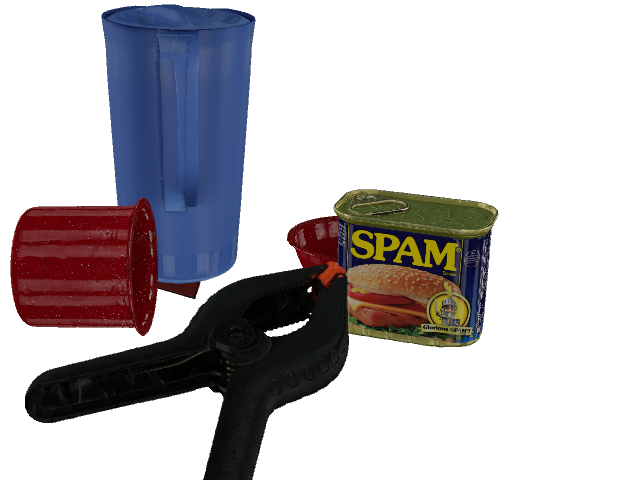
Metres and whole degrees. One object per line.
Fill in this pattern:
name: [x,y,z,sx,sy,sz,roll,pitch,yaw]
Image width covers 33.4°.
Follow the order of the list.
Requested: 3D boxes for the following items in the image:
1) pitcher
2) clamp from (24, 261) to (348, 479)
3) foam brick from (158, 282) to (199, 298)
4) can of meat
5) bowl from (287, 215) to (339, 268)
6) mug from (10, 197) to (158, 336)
pitcher: [-0.128,-0.085,0.960,0.145,0.243,0.148,18,25,36]
clamp: [-0.036,0.065,0.499,0.171,0.039,0.120,-29,51,-33]
foam brick: [-0.158,0.018,1.112,0.078,0.051,0.053,17,28,-4]
can of meat: [0.059,0.018,0.691,0.102,0.084,0.057,8,22,16]
bowl: [0.046,0.022,1.093,0.162,0.055,0.162,1,17,-1]
mug: [-0.158,0.018,0.732,0.081,0.093,0.117,0,0,2]
